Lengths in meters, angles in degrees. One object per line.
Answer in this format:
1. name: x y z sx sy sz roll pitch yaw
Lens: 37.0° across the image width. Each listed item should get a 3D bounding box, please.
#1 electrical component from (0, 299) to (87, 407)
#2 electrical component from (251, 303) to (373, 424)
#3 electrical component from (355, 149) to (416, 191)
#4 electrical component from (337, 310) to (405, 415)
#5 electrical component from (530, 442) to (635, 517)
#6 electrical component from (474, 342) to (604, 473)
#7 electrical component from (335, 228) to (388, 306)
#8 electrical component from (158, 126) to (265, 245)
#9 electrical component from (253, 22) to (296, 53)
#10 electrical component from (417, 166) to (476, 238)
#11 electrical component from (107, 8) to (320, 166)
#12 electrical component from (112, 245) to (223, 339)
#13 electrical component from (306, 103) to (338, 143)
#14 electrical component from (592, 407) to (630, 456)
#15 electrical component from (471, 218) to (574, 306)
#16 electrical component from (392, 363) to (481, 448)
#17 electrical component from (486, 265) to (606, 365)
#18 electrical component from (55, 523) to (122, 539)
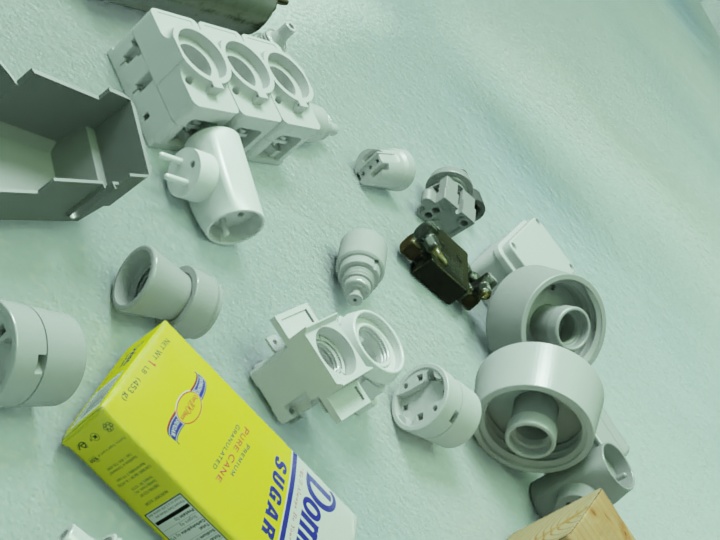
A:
1. electrical component: -0.175 0.044 0.553 0.047 0.055 0.055 14 47 -54
2. electrical component: -0.035 0.067 0.720 0.081 0.064 0.042 57 31 7
3. electrical component: 0.023 -0.094 1.004 0.046 0.040 0.040 0 59 -49
4. electrical component: -0.006 0.064 0.771 0.078 0.057 0.058 37 33 -26
5. electrical component: 0.181 0.188 0.888 0.043 0.077 0.079 48 30 -9
6. electrical component: 0.143 0.119 0.882 0.108 0.108 0.060 44 36 -16
7. electrical component: 0.000 0.000 0.866 0.040 0.040 0.078 41 31 -22
8. electrical component: -0.111 -0.065 0.772 0.079 0.043 0.077 16 46 -47
9. electrical component: -0.080 -0.193 0.936 0.035 0.061 0.035 36 33 -28
10. electrical component: 0.087 -0.069 1.063 0.066 0.048 0.055 38 40 -26
11. electrical component: -0.108 -0.142 0.841 0.150 0.062 0.089 1 58 -55
12. electrical component: -0.120 0.015 0.673 0.055 0.045 0.045 29 37 -37
13. electrical component: -0.041 -0.129 0.952 0.061 0.035 0.035 6 54 -55
14. electrical component: 0.187 0.141 0.963 0.096 0.062 0.061 57 29 7
15. electrical component: 0.163 0.002 1.083 0.078 0.057 0.113 53 29 0
16. electrical component: 0.060 0.106 0.827 0.047 0.055 0.055 34 34 -38
17. electrical component: 0.177 0.051 0.988 0.108 0.060 0.108 -3 95 -29
18. electrical component: -0.123 0.150 0.525 0.062 0.043 0.043 44 30 -14
